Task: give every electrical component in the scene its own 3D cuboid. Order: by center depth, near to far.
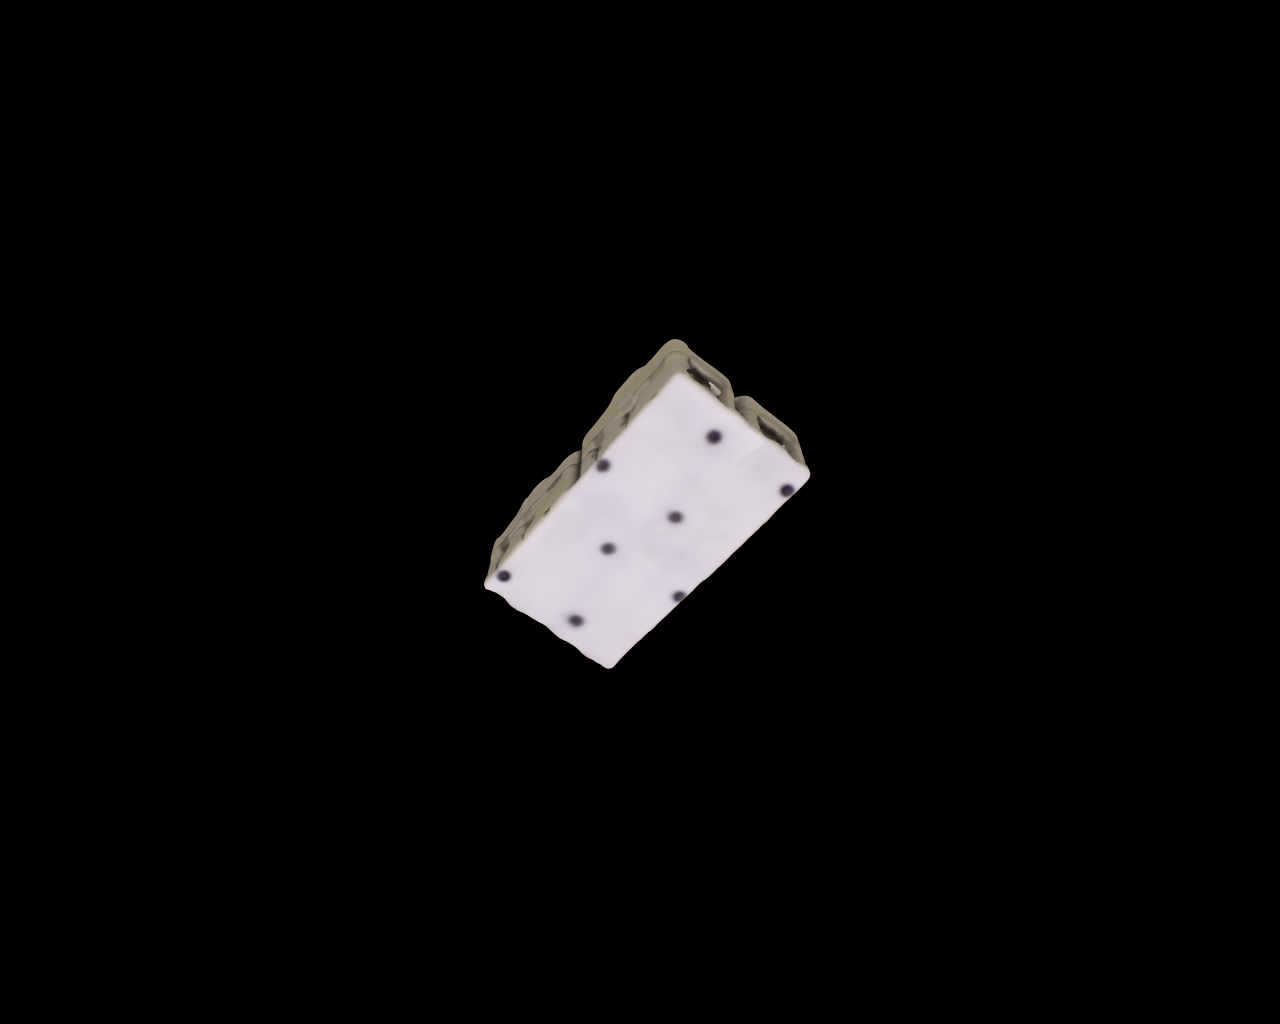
[{"bbox_3d":[0.001,-0.003,0.650,0.105,0.186,0.060,36,24,-18],"label":"electrical component"}]
